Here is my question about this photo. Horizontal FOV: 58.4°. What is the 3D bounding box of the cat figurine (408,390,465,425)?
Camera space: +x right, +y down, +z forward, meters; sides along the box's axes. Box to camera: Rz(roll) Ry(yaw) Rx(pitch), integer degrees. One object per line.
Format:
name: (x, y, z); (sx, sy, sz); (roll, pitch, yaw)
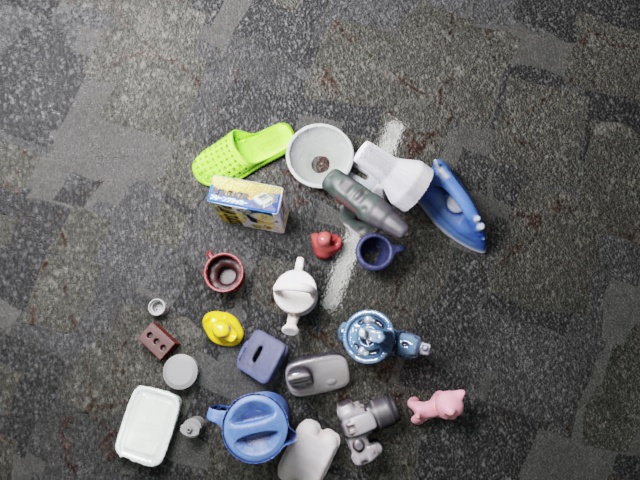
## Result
cat figurine: (0.269, 0.381, 1.298); (0.128, 0.118, 0.067); (-17, 80, -3)

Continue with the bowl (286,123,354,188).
bowl: (0.000, -0.201, 1.427); (0.167, 0.075, 0.167); (0, 79, 0)

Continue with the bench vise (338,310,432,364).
bench vise: (0.146, 0.211, 1.277); (0.207, 0.220, 0.121); (-6, 79, -1)

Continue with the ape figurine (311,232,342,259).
ape figurine: (0.013, 0.005, 1.380); (0.077, 0.092, 0.076); (31, 81, 6)

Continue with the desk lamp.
desk lamp: (0.150, -0.149, 1.348); (0.203, 0.213, 0.118); (30, 81, 6)

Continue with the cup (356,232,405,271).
cup: (0.142, 0.032, 1.374); (0.117, 0.095, 0.092); (-9, 79, -2)

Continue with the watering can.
watering can: (-0.054, 0.127, 1.305); (0.101, 0.194, 0.173); (-15, 80, -3)

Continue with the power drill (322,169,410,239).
power drill: (0.104, -0.067, 1.335); (0.229, 0.208, 0.076); (39, 82, 7)

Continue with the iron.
iron: (0.332, -0.083, 1.372); (0.119, 0.141, 0.258); (-36, 81, -6)

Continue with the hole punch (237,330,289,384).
hole punch: (-0.137, 0.272, 1.330); (0.101, 0.091, 0.109); (27, 81, 5)

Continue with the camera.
camera: (0.118, 0.421, 1.298); (0.137, 0.101, 0.143); (-20, 80, -4)

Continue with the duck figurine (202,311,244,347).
duck figurine: (-0.232, 0.207, 1.345); (0.104, 0.086, 0.077); (34, 81, 6)

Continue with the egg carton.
egg carton: (-0.026, 0.490, 1.301); (0.107, 0.069, 0.150); (26, 80, 5)

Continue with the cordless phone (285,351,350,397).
cordless phone: (-0.006, 0.301, 1.278); (0.147, 0.185, 0.094); (-14, 80, -2)
